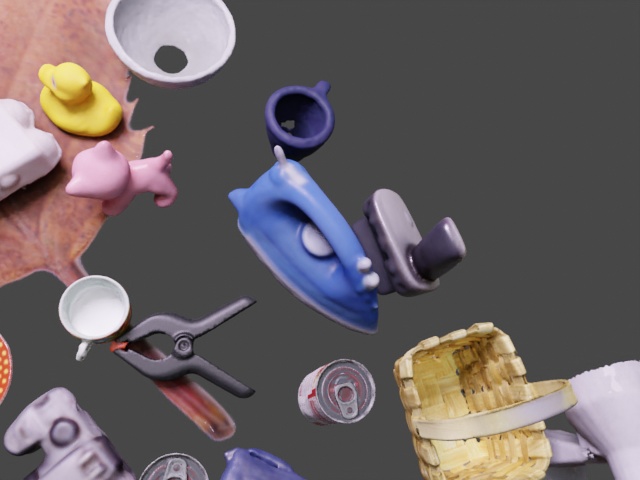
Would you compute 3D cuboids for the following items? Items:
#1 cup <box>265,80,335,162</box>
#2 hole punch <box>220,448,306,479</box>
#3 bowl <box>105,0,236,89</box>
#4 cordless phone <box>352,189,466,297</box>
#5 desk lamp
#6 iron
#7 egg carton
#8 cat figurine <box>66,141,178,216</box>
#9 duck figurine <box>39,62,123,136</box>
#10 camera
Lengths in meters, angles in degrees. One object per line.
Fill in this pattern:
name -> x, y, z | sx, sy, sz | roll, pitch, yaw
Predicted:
cup -> -0.028, -0.156, 0.775 | 0.092, 0.095, 0.118 | 33, 66, -2
hole punch -> -0.065, 0.282, 0.611 | 0.109, 0.091, 0.101 | 28, 66, -4
bowl -> -0.201, -0.268, 0.778 | 0.168, 0.074, 0.167 | 5, 70, -14
cordless phone -> 0.120, -0.011, 0.716 | 0.094, 0.185, 0.147 | -21, 78, -21
desk lamp -> 0.327, 0.254, 0.663 | 0.118, 0.213, 0.203 | 5, 70, -14
iron -> 0.006, 0.003, 0.703 | 0.119, 0.141, 0.258 | -38, 84, -24
egg carton -> -0.389, -0.095, 0.668 | 0.150, 0.069, 0.107 | -40, 85, -24
cat figurine -> -0.234, -0.080, 0.678 | 0.128, 0.117, 0.067 | -16, 76, -20
duck figurine -> -0.300, -0.182, 0.714 | 0.104, 0.086, 0.077 | 25, 66, -6
camera -> -0.271, 0.240, 0.564 | 0.137, 0.100, 0.143 | -38, 84, -24
